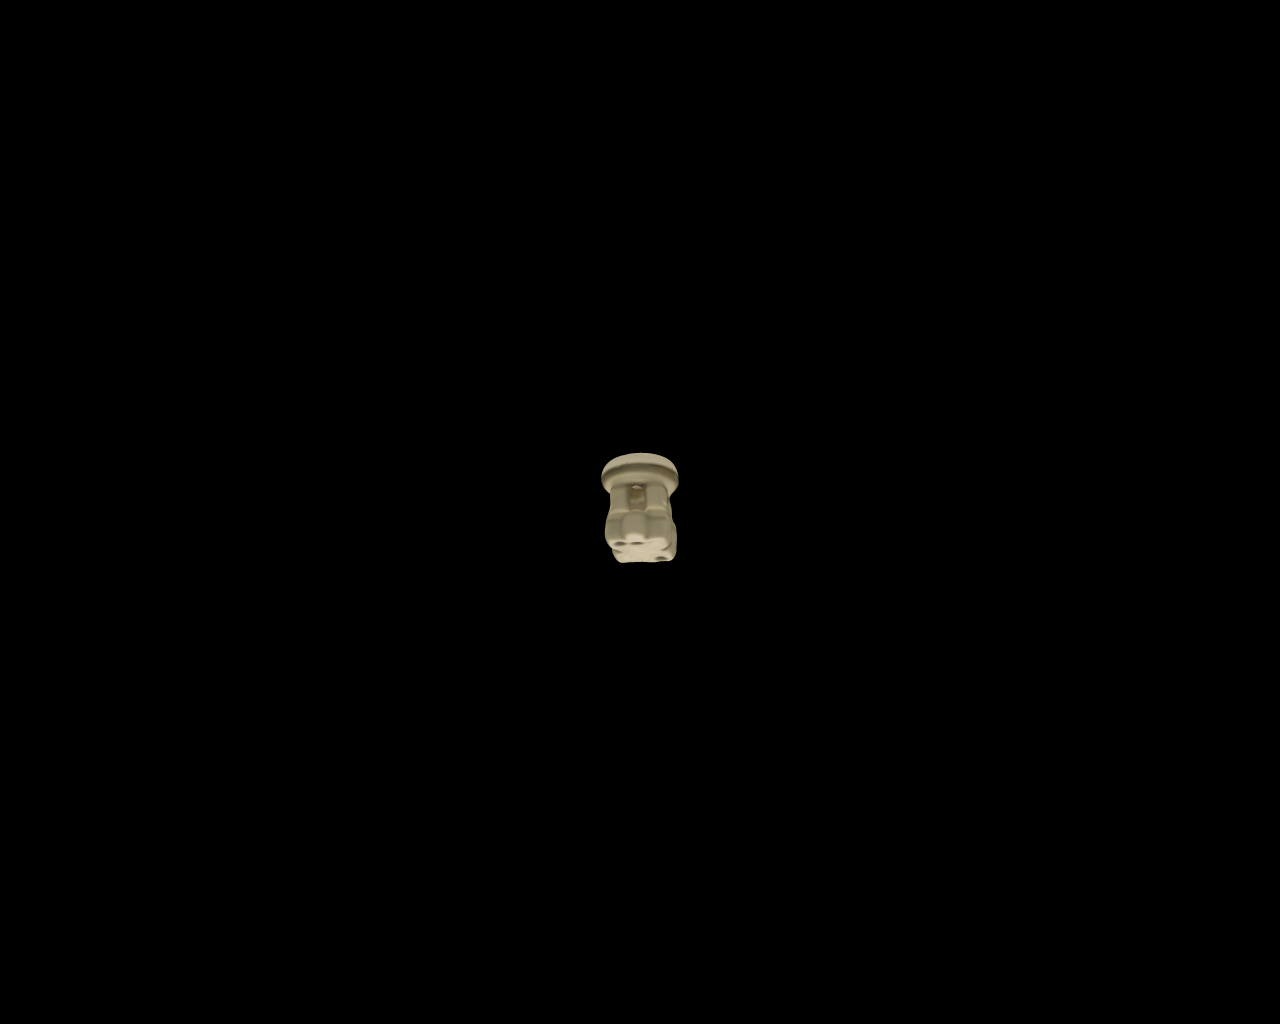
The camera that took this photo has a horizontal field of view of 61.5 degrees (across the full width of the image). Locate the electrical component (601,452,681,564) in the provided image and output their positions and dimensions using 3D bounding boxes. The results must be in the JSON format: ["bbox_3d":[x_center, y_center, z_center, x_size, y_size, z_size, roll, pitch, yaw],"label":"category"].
[{"bbox_3d":[0.001,-0.003,0.650,0.048,0.055,0.066,-3,-22,7],"label":"electrical component"}]
